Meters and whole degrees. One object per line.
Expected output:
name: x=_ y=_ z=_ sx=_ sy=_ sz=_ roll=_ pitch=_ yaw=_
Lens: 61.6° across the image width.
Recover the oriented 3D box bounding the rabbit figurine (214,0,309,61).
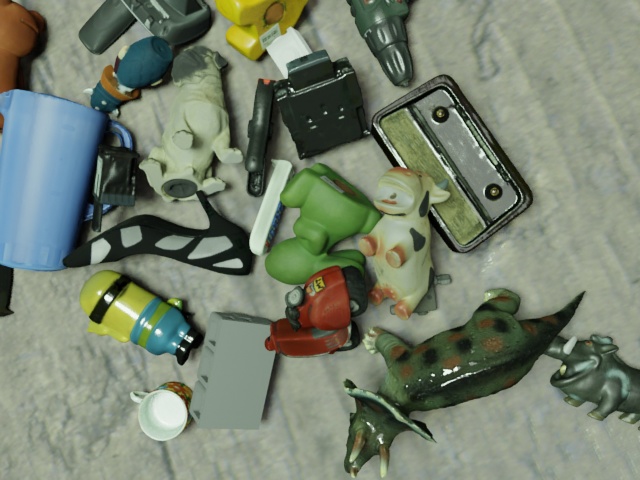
rabbit figurine: x=-0.106 y=-0.374 z=0.764 sx=0.162 sy=0.121 sz=0.173 roll=-44 pitch=69 yaw=-1

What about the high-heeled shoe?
high-heeled shoe: x=-0.226 y=0.028 z=0.775 sx=0.249 sy=0.086 sz=0.145 roll=-25 pitch=102 yaw=-1

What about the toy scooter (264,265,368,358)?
toy scooter: x=-0.010 y=0.106 z=0.717 sx=0.135 sy=0.183 sz=0.075 roll=-9 pitch=51 yaw=-9

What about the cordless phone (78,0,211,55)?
cordless phone: x=-0.269 y=-0.325 z=0.797 sx=0.184 sy=0.089 sz=0.146 roll=-40 pitch=88 yaw=13

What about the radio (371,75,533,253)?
radio: x=0.184 y=-0.106 z=0.758 sx=0.131 sy=0.073 sz=0.229 roll=-33 pitch=88 yaw=3

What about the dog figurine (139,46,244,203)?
dog figurine: x=-0.194 y=-0.168 z=0.787 sx=0.172 sy=0.121 sz=0.191 roll=-32 pitch=53 yaw=30

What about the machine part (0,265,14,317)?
machine part: x=-0.502 y=0.050 z=0.816 sx=0.084 sy=0.039 sz=0.138 roll=-4 pitch=87 yaw=-5

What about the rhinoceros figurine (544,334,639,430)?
rhinoceros figurine: x=0.391 y=0.190 z=0.742 sx=0.190 sy=0.073 sz=0.112 roll=24 pitch=92 yaw=3

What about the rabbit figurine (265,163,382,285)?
rabbit figurine: x=-0.002 y=-0.002 z=0.765 sx=0.159 sy=0.121 sz=0.170 roll=34 pitch=109 yaw=-4

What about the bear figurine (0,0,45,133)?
bear figurine: x=-0.487 y=-0.260 z=0.780 sx=0.132 sy=0.120 sz=0.195 roll=4 pitch=88 yaw=7

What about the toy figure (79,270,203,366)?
toy figure: x=-0.257 y=0.107 z=0.774 sx=0.180 sy=0.082 sz=0.089 roll=28 pitch=121 yaw=6

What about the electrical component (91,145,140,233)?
electrical component: x=-0.286 y=-0.069 z=0.744 sx=0.048 sy=0.075 sz=0.119 roll=2 pitch=101 yaw=-31

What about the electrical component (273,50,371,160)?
electrical component: x=0.000 y=-0.190 z=0.745 sx=0.115 sy=0.058 sz=0.134 roll=-22 pitch=130 yaw=2

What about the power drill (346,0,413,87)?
power drill: x=0.140 y=-0.360 z=0.769 sx=0.207 sy=0.086 sz=0.232 roll=-31 pitch=85 yaw=10

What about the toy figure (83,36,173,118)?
toy figure: x=-0.280 y=-0.236 z=0.786 sx=0.154 sy=0.058 sz=0.064 roll=-25 pitch=104 yaw=28

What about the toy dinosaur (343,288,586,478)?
toy dinosaur: x=0.185 y=0.158 z=0.688 sx=0.405 sy=0.192 sz=0.131 roll=-27 pitch=104 yaw=5

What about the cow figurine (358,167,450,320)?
cow figurine: x=0.113 y=-0.007 z=0.701 sx=0.086 sy=0.194 sz=0.127 roll=19 pitch=47 yaw=36

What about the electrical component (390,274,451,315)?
electrical component: x=0.146 y=0.078 z=0.783 sx=0.094 sy=0.021 sz=0.063 roll=-9 pitch=89 yaw=2
